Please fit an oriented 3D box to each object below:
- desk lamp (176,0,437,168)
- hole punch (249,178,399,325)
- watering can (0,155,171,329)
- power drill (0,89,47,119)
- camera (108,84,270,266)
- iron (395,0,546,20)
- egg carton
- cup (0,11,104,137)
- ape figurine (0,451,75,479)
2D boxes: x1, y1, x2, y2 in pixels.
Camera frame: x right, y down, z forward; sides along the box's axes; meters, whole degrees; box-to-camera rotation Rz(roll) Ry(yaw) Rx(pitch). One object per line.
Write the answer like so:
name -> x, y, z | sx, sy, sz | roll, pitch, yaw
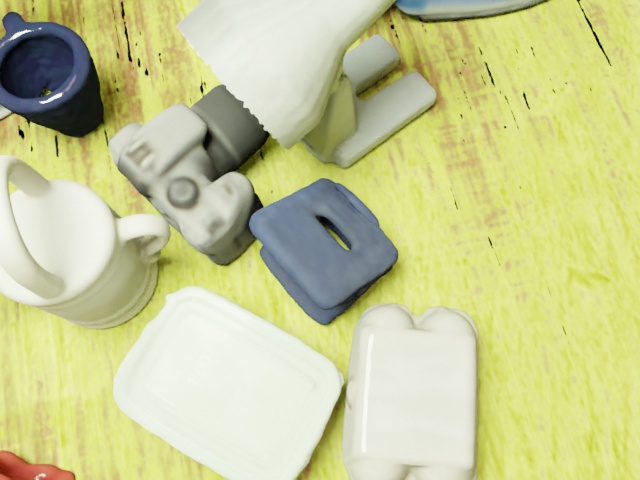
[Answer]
desk lamp -> 0.004, -0.150, 0.475 | 0.203, 0.213, 0.118 | -37, 75, -10
hole punch -> 0.005, 0.002, 0.491 | 0.101, 0.091, 0.108 | -40, 76, -11
watering can -> -0.208, 0.008, 0.439 | 0.173, 0.194, 0.101 | -34, 74, -9
power drill -> -0.334, -0.192, 0.498 | 0.230, 0.208, 0.075 | -34, 74, -9
camera -> -0.098, -0.075, 0.512 | 0.143, 0.101, 0.137 | 43, 78, 13
iron -> 0.174, -0.312, 0.561 | 0.258, 0.141, 0.118 | -5, 72, 0
egg carton -> 0.073, 0.126, 0.461 | 0.107, 0.069, 0.150 | 4, 72, 3
cup -> -0.253, -0.150, 0.543 | 0.092, 0.095, 0.117 | -33, 74, -9
ape figurine -> -0.244, 0.196, 0.434 | 0.076, 0.092, 0.077 | -37, 75, -10
